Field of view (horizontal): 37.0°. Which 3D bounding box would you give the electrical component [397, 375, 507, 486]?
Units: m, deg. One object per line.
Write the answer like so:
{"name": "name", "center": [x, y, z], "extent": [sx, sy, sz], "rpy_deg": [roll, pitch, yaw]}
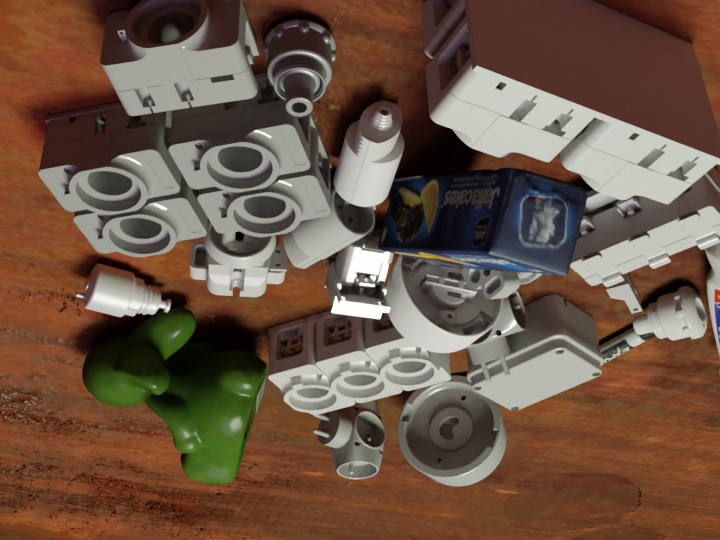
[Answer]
{"name": "electrical component", "center": [0.098, 0.169, 1.101], "extent": [0.108, 0.108, 0.060], "rpy_deg": [-12, 150, 15]}

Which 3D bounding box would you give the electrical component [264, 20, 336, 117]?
{"name": "electrical component", "center": [-0.040, -0.129, 0.704], "extent": [0.048, 0.062, 0.048], "rpy_deg": [-1, 145, -1]}

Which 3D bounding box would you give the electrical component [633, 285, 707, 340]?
{"name": "electrical component", "center": [0.281, 0.044, 0.982], "extent": [0.062, 0.048, 0.048], "rpy_deg": [-19, 142, 34]}

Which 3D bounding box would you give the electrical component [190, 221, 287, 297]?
{"name": "electrical component", "center": [-0.098, -0.016, 0.868], "extent": [0.078, 0.058, 0.057], "rpy_deg": [4, 148, -7]}

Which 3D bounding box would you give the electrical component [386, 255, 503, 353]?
{"name": "electrical component", "center": [0.070, 0.017, 0.889], "extent": [0.099, 0.099, 0.064], "rpy_deg": [8, 150, -14]}

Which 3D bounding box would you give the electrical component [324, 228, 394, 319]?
{"name": "electrical component", "center": [0.000, 0.000, 0.882], "extent": [0.042, 0.081, 0.063], "rpy_deg": [7, 115, -15]}

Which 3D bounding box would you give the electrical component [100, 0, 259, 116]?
{"name": "electrical component", "center": [-0.116, -0.141, 0.693], "extent": [0.089, 0.050, 0.055], "rpy_deg": [-7, 145, 8]}

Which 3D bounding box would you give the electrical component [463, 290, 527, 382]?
{"name": "electrical component", "center": [0.113, 0.061, 0.974], "extent": [0.077, 0.079, 0.044], "rpy_deg": [-19, 178, 23]}

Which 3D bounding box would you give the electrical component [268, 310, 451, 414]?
{"name": "electrical component", "center": [0.000, 0.082, 1.008], "extent": [0.150, 0.061, 0.089], "rpy_deg": [-17, 142, 21]}

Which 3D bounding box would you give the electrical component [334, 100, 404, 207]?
{"name": "electrical component", "center": [0.009, -0.088, 0.781], "extent": [0.043, 0.043, 0.081], "rpy_deg": [5, 144, -10]}

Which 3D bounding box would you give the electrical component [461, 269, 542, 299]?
{"name": "electrical component", "center": [0.116, -0.016, 0.866], "extent": [0.057, 0.078, 0.058], "rpy_deg": [-3, 152, -36]}

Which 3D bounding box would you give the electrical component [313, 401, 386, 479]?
{"name": "electrical component", "center": [-0.017, 0.168, 1.117], "extent": [0.079, 0.077, 0.044], "rpy_deg": [24, 138, -32]}

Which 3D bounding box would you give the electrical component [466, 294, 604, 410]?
{"name": "electrical component", "center": [0.163, 0.080, 1.016], "extent": [0.113, 0.057, 0.078], "rpy_deg": [-29, 136, 34]}

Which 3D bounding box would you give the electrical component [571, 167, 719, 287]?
{"name": "electrical component", "center": [0.221, -0.039, 0.842], "extent": [0.121, 0.063, 0.079], "rpy_deg": [-25, 139, 29]}

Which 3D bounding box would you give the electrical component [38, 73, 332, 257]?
{"name": "electrical component", "center": [-0.124, -0.072, 0.784], "extent": [0.186, 0.060, 0.105], "rpy_deg": [-9, 145, 10]}

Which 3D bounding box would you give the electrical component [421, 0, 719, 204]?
{"name": "electrical component", "center": [0.132, -0.118, 0.688], "extent": [0.186, 0.105, 0.060], "rpy_deg": [16, 142, -23]}

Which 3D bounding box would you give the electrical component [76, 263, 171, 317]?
{"name": "electrical component", "center": [-0.203, 0.021, 0.932], "extent": [0.078, 0.040, 0.040], "rpy_deg": [17, 141, -24]}

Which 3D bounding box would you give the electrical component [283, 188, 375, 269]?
{"name": "electrical component", "center": [-0.031, -0.032, 0.847], "extent": [0.043, 0.043, 0.081], "rpy_deg": [25, 143, -33]}
